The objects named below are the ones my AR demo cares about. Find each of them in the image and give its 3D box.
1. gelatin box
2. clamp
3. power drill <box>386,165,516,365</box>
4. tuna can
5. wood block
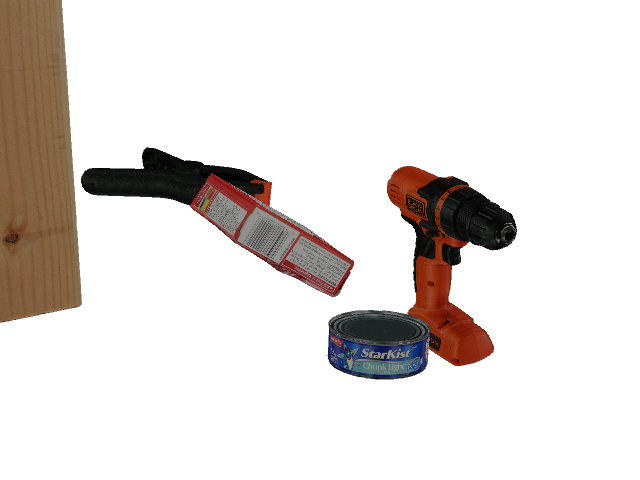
[{"bbox_3d":[-0.031,-0.003,0.689,0.089,0.030,0.073,31,2,-35],"label":"gelatin box"},{"bbox_3d":[-0.131,-0.052,0.986,0.172,0.039,0.120,12,26,29],"label":"clamp"},{"bbox_3d":[0.136,0.028,1.081,0.057,0.188,0.185,-15,25,-23],"label":"power drill"},{"bbox_3d":[0.049,0.087,0.896,0.086,0.034,0.086,2,13,-1],"label":"tuna can"},{"bbox_3d":[-0.196,-0.063,0.605,0.090,0.206,0.090,-11,27,-27],"label":"wood block"}]
